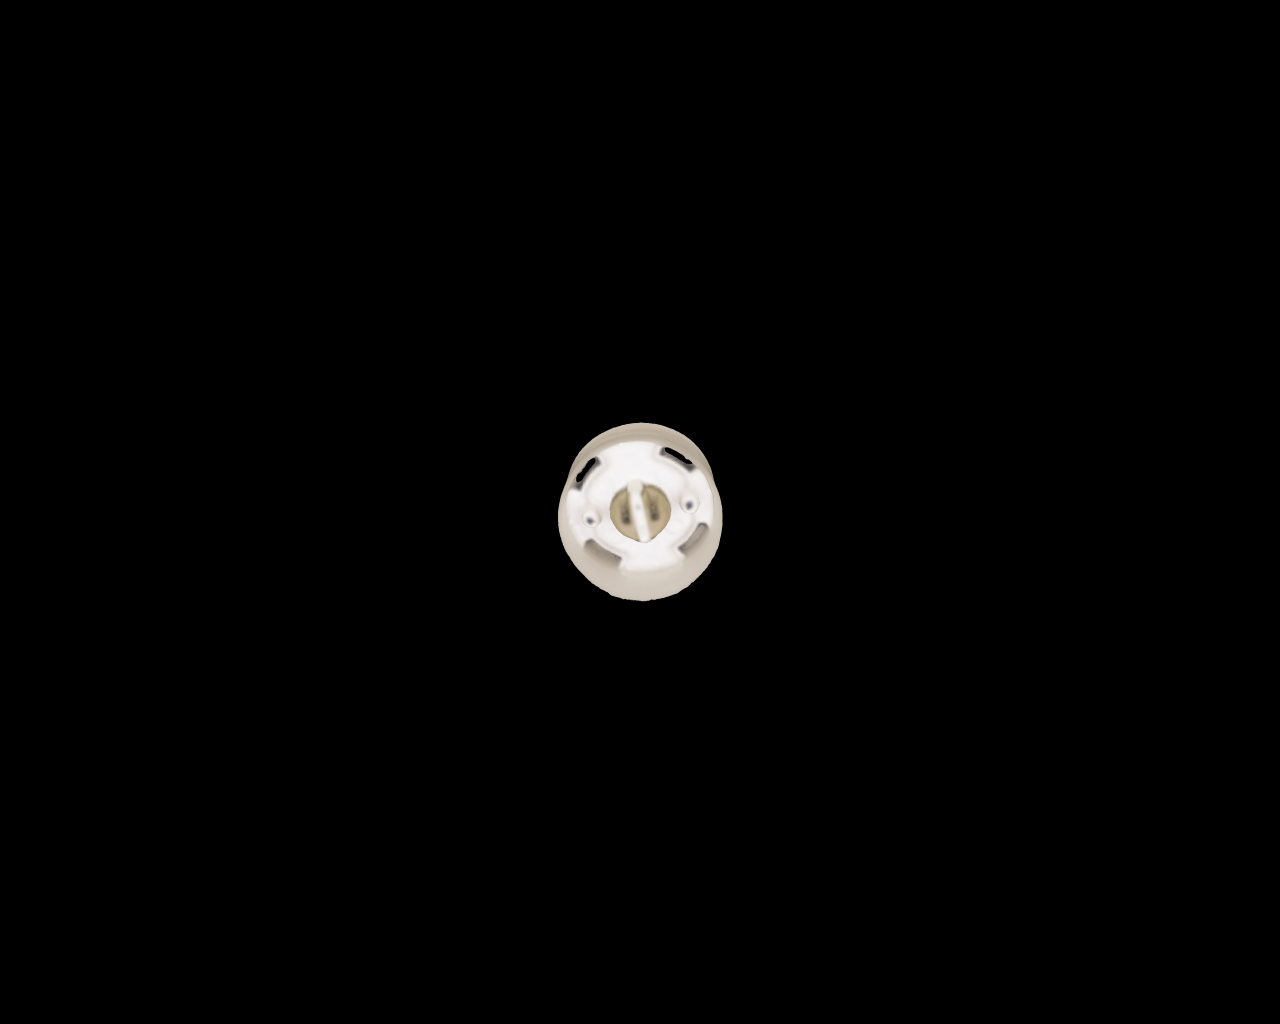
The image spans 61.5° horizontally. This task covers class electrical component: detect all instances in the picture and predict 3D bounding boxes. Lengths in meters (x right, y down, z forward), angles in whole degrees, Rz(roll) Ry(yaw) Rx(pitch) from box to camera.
[{"bbox_3d":[0.001,-0.003,0.650,0.099,0.099,0.064,0,30,0],"label":"electrical component"}]
